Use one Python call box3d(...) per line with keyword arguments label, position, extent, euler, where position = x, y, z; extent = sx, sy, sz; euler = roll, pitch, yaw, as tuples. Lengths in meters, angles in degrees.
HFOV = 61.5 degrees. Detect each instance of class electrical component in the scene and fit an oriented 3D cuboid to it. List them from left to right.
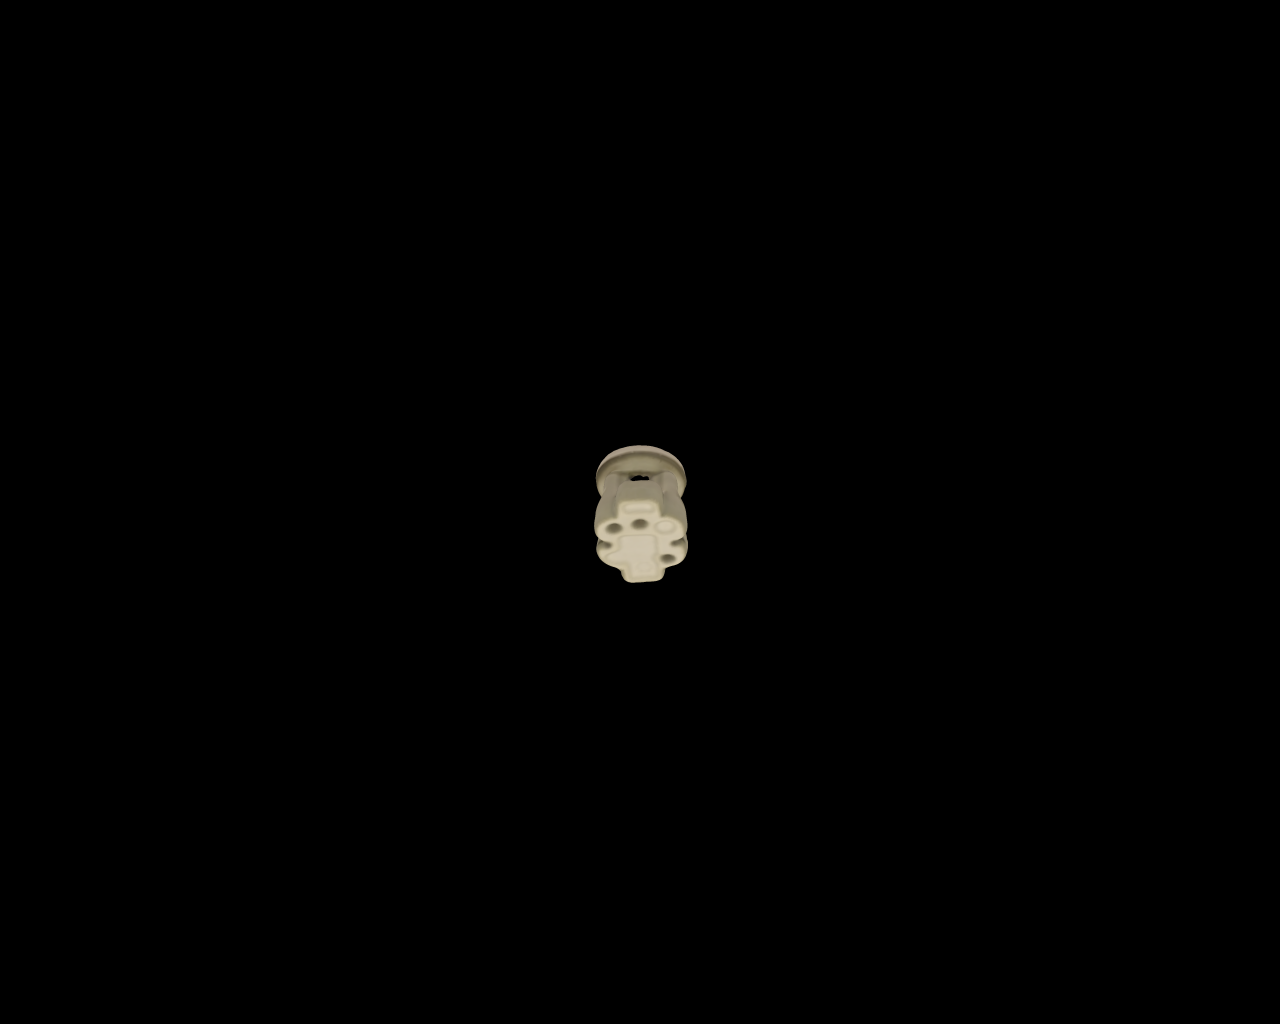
box3d(label="electrical component", position=(0.001, -0.003, 0.650), extent=(0.058, 0.057, 0.078), euler=(-2, -40, 2))
